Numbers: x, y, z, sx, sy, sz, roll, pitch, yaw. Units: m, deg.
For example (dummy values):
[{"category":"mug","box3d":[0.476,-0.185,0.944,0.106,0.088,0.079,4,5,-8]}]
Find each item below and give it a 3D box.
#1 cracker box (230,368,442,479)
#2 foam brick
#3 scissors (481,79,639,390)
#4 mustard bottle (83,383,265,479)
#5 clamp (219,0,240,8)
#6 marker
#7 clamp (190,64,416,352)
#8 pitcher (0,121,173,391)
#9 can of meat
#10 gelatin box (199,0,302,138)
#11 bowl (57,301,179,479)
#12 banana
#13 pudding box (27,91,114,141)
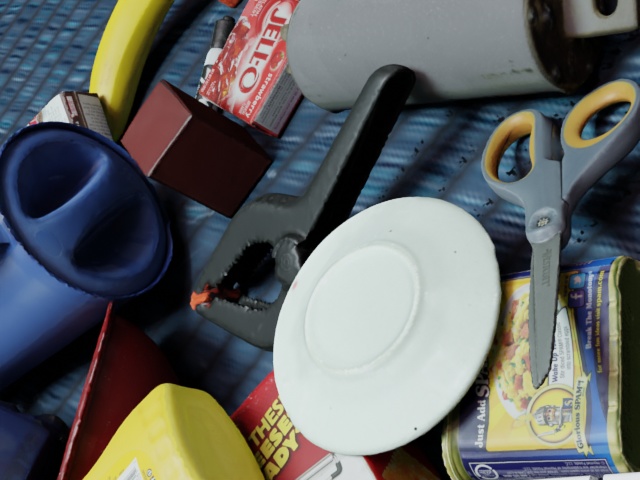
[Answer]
[{"category":"cracker box","box3d":[0.001,0.183,0.511,0.164,0.072,0.214,-48,43,15]},{"category":"foam brick","box3d":[-0.082,-0.059,0.706,0.051,0.078,0.053,-51,44,11]},{"category":"scissors","box3d":[0.119,-0.018,0.480,0.096,0.016,0.201,-31,27,16]},{"category":"mustard bottle","box3d":[-0.109,0.166,0.531,0.192,0.058,0.096,-46,53,18]},{"category":"clamp","box3d":[-0.071,-0.261,0.820,0.120,0.039,0.171,-39,53,38]},{"category":"marker","box3d":[-0.080,-0.106,0.770,0.020,0.020,0.121,-1,70,44]},{"category":"clamp","box3d":[-0.004,0.001,0.608,0.210,0.036,0.164,-13,81,47]},{"category":"pitcher","box3d":[-0.231,0.034,0.752,0.243,0.149,0.145,-36,30,36]},{"category":"can of meat","box3d":[0.106,0.061,0.477,0.084,0.057,0.102,-12,63,39]},{"category":"gelatin box","box3d":[-0.036,-0.123,0.726,0.073,0.030,0.089,35,96,47]},{"category":"bowl","box3d":[-0.124,0.121,0.647,0.162,0.055,0.162,-164,90,-79]},{"category":"banana","box3d":[-0.138,-0.154,0.822,0.070,0.037,0.198,38,114,34]},{"category":"pudding box","box3d":[-0.203,-0.049,0.828,0.114,0.039,0.090,-36,67,36]}]
